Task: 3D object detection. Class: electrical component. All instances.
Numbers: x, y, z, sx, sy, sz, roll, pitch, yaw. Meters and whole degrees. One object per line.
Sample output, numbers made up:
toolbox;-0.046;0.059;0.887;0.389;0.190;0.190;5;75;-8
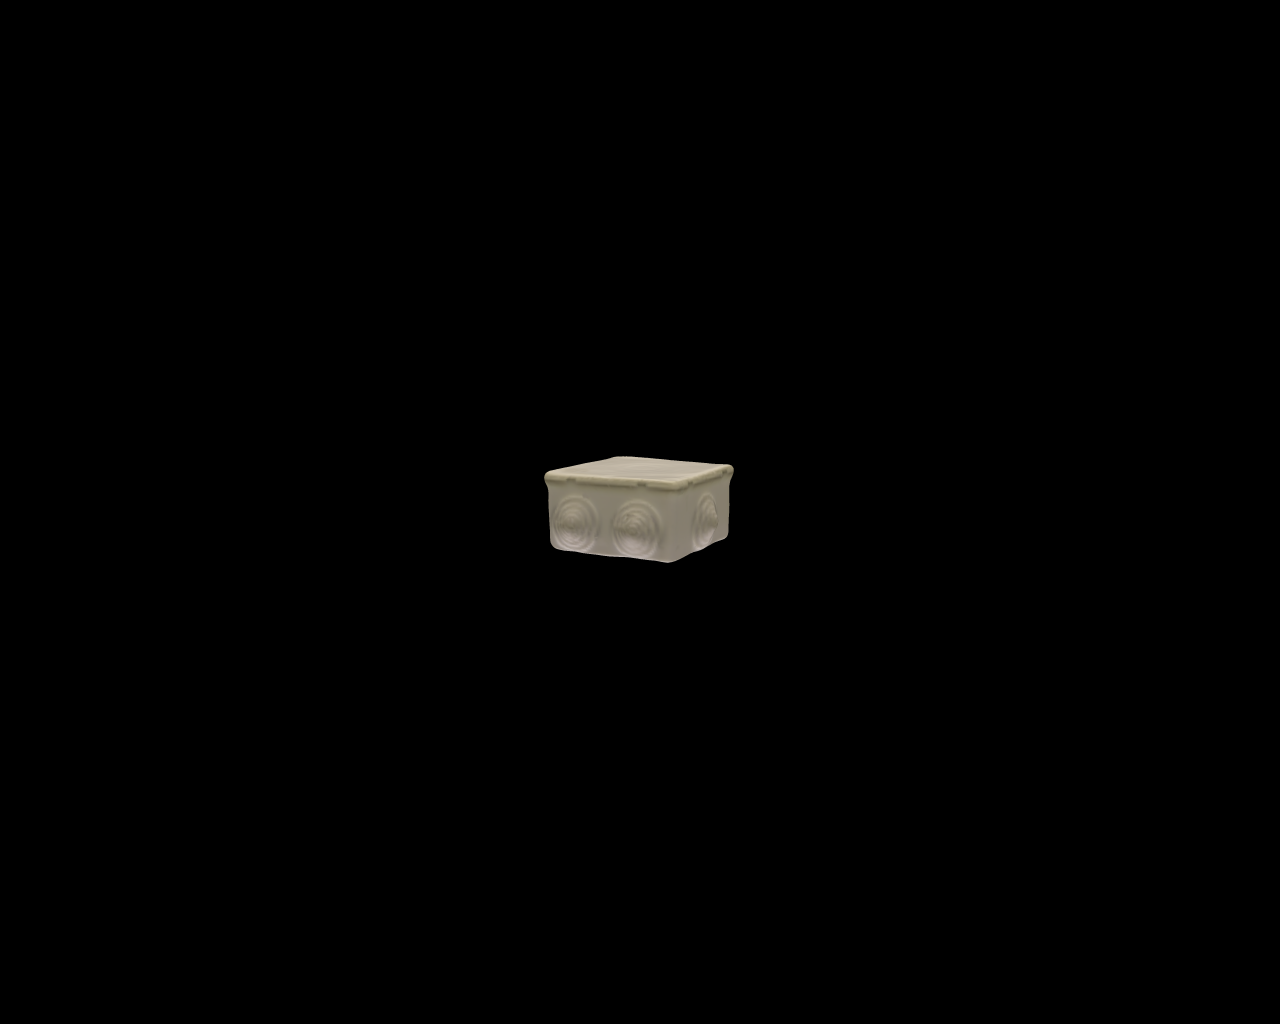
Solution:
electrical component;0.001;-0.003;0.650;0.100;0.048;0.100;6;12;28
